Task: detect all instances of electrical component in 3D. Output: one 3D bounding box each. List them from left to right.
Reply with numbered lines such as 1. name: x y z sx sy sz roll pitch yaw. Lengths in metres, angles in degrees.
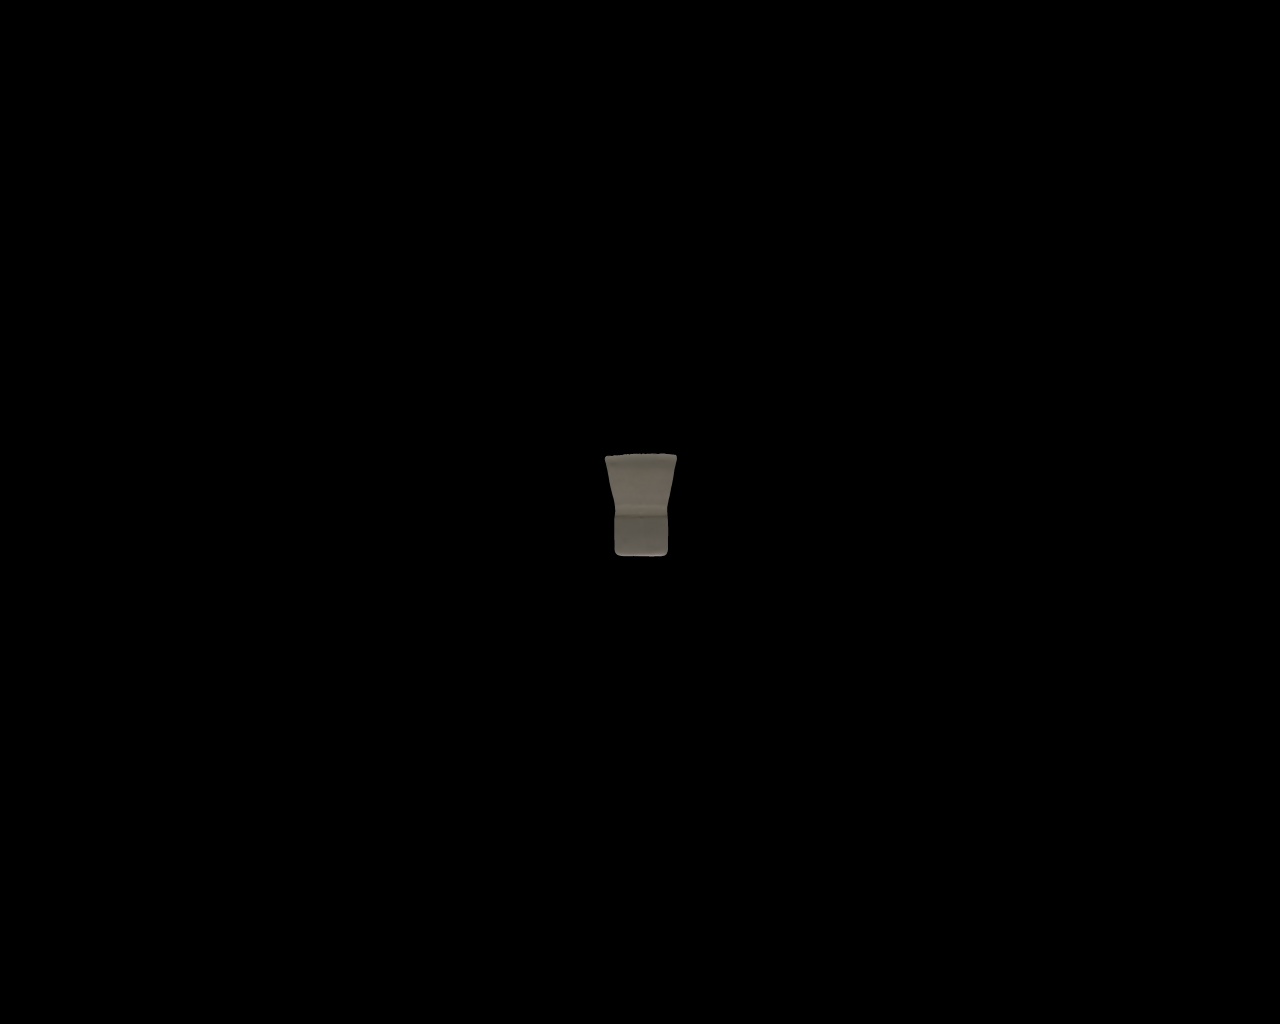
1. electrical component: 0.001 -0.003 0.650 0.044 0.065 0.044 0 0 0
